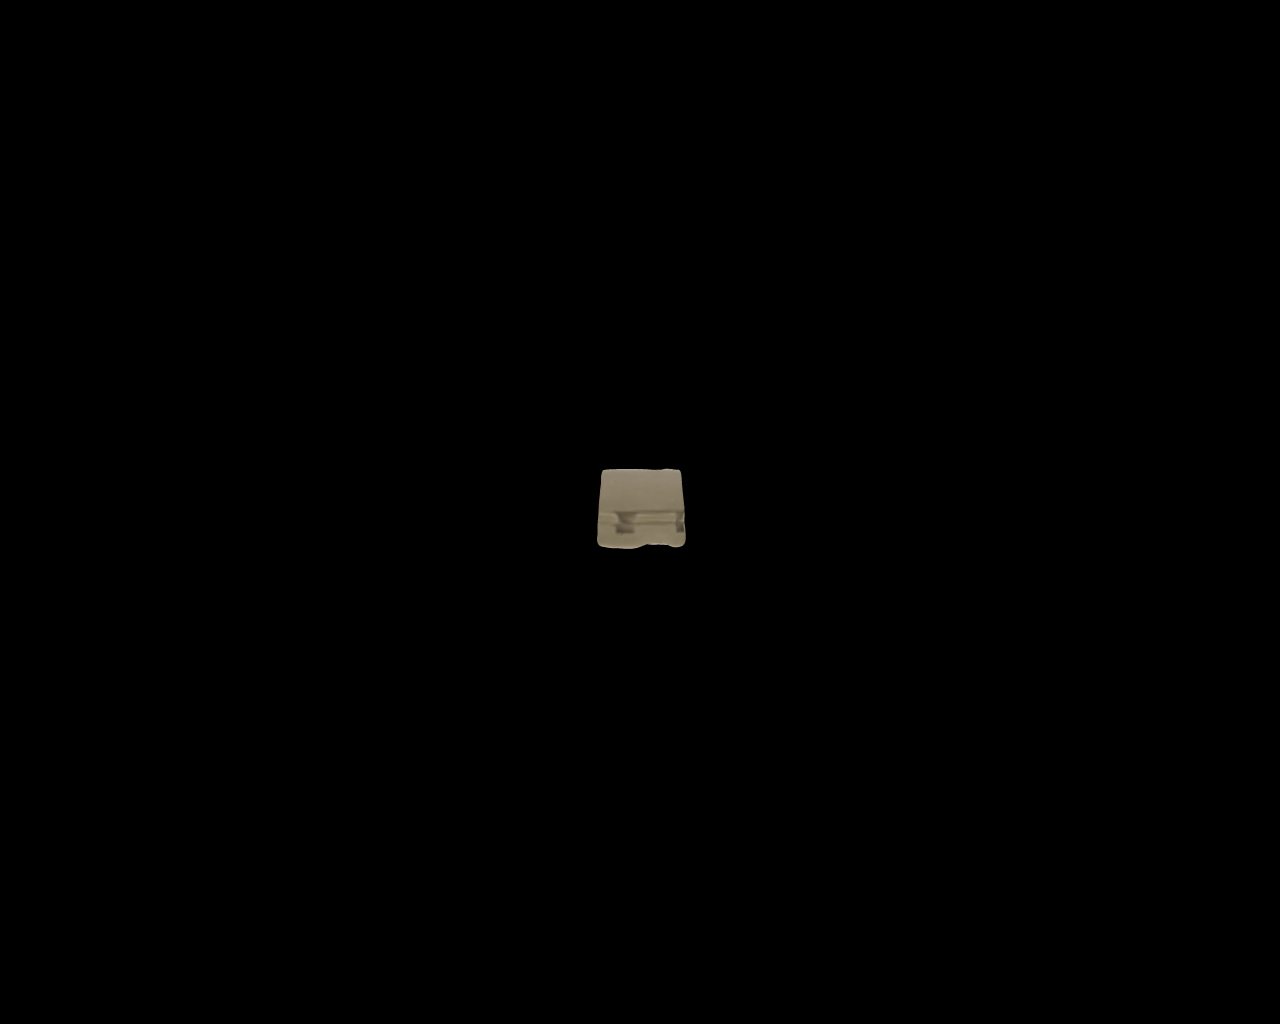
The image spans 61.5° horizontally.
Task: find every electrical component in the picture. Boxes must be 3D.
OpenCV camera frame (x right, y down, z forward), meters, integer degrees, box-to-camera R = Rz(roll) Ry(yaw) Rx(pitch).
[{"bbox_3d":[0.001,-0.003,0.650,0.055,0.047,0.055,0,0,0],"label":"electrical component"}]
